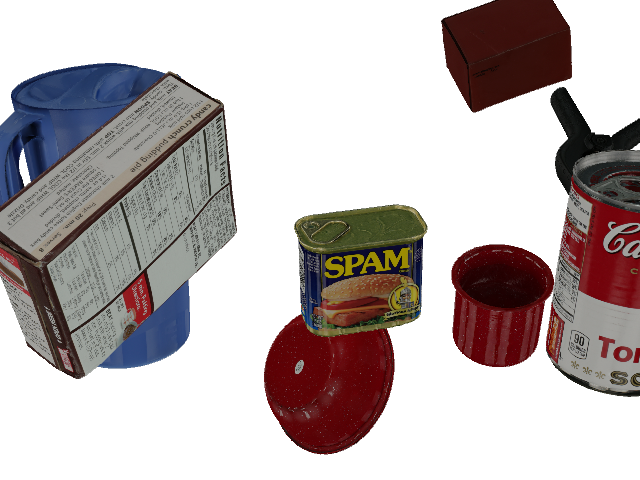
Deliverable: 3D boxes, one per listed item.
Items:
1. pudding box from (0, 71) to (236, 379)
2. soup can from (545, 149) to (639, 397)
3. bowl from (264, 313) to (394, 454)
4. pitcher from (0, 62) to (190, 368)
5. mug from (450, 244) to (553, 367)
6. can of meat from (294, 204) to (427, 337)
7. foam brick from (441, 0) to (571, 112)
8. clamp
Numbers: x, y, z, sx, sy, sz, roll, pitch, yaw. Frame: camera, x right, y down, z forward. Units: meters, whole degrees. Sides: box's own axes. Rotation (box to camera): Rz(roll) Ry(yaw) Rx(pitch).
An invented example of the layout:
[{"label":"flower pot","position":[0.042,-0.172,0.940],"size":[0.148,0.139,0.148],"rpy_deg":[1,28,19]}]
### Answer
[{"label":"pudding box","position":[-0.087,-0.006,0.469],"size":[0.039,0.113,0.090],"rpy_deg":[29,-32,22]},{"label":"soup can","position":[0.149,0.015,0.518],"size":[0.068,0.102,0.068],"rpy_deg":[2,27,-1]},{"label":"bowl","position":[-0.005,0.132,1.078],"size":[0.162,0.162,0.055],"rpy_deg":[0,-17,43]},{"label":"pitcher","position":[-0.179,-0.016,0.884],"size":[0.149,0.243,0.145],"rpy_deg":[-6,24,-7]},{"label":"mug","position":[0.163,0.056,1.005],"size":[0.093,0.081,0.117],"rpy_deg":[-11,40,-11]},{"label":"can of meat","position":[0.032,0.025,0.854],"size":[0.102,0.084,0.057],"rpy_deg":[-7,29,-10]},{"label":"foam brick","position":[0.133,-0.137,0.760],"size":[0.078,0.051,0.053],"rpy_deg":[-19,-36,-1]},{"label":"clamp","position":[0.286,-0.102,1.142],"size":[0.120,0.039,0.171],"rpy_deg":[18,47,19]}]
